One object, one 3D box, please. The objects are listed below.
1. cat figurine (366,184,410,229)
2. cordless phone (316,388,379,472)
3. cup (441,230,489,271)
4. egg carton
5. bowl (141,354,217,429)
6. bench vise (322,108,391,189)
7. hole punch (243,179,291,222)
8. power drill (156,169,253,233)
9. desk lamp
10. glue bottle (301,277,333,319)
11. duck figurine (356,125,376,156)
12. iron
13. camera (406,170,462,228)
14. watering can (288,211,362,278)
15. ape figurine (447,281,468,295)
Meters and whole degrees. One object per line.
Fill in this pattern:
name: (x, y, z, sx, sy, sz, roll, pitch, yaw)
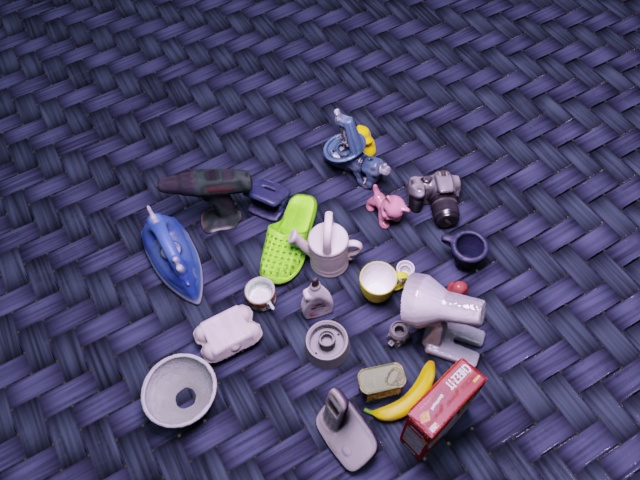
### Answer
cat figurine: (0.176, -0.094, 1.495, 0.067, 0.118, 0.127, -30, 62, -15)
cordless phone: (0.056, 0.383, 1.172, 0.094, 0.185, 0.147, -35, 63, -17)
cup: (0.353, 0.031, 1.425, 0.117, 0.095, 0.092, 21, 62, 15)
egg carton: (-0.216, 0.222, 1.349, 0.150, 0.069, 0.107, -27, 61, -13)
bowl: (-0.306, 0.343, 1.277, 0.167, 0.075, 0.167, -1, 59, 2)
bench vise: (0.101, -0.254, 1.536, 0.207, 0.220, 0.121, 15, 61, 12)
hole punch: (-0.142, -0.121, 1.542, 0.108, 0.091, 0.101, 21, 62, 15)
power drill: (-0.281, -0.107, 1.470, 0.229, 0.208, 0.075, -13, 59, -5)
desk lamp: (0.277, 0.173, 1.272, 0.203, 0.214, 0.118, 17, 61, 13)
glue bottle: (-0.009, 0.130, 1.335, 0.078, 0.173, 0.037, -18, 59, -8)
duck figurine: (0.118, -0.294, 1.638, 0.077, 0.086, 0.104, -30, 62, -15)
iron: (-0.368, 0.033, 1.429, 0.119, 0.141, 0.257, -28, 62, -14)
camera: (0.309, -0.107, 1.507, 0.143, 0.101, 0.136, -5, 59, 0)
watering can: (0.013, 0.007, 1.397, 0.173, 0.194, 0.101, -15, 59, -6)
ape figurine: (0.329, 0.130, 1.367, 0.076, 0.092, 0.077, -15, 59, -6)
